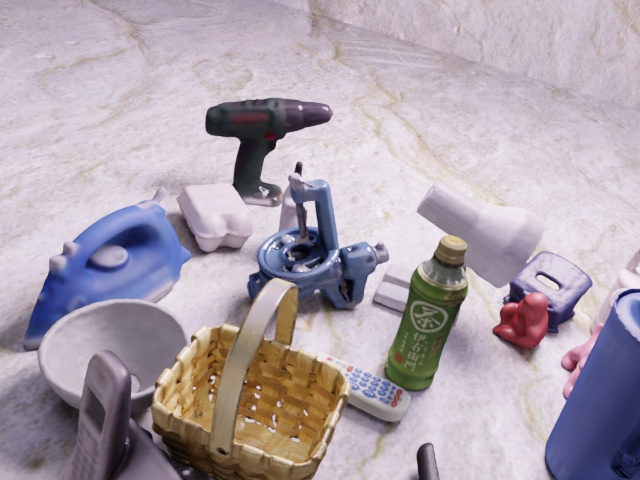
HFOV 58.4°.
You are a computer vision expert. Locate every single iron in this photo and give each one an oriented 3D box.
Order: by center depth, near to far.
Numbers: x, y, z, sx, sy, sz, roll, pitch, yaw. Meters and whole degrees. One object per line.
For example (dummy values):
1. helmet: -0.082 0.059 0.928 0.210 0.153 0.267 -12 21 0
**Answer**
1. iron: -0.291 0.028 0.776 0.118 0.141 0.259 24 34 19

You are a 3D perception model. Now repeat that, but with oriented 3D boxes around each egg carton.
1. egg carton: -0.180 -0.043 0.988 0.107 0.069 0.150 -9 37 -28

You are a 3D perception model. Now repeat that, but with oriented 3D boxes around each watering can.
1. watering can: 0.505 0.087 0.884 0.100 0.194 0.173 26 35 22

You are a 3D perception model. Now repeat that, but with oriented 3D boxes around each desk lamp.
1. desk lamp: 0.207 0.024 0.870 0.203 0.213 0.118 19 33 12

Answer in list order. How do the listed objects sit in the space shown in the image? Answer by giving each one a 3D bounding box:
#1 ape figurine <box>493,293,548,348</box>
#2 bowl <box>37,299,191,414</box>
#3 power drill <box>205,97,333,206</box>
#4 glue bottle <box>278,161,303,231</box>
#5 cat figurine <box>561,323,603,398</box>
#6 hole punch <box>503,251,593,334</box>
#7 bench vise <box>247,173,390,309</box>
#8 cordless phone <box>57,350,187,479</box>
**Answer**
1. ape figurine: 0.317 0.118 0.873 0.076 0.092 0.077 6 33 -8
2. bowl: -0.234 0.148 0.670 0.167 0.075 0.167 8 32 -5
3. power drill: -0.103 -0.173 1.083 0.230 0.208 0.075 6 33 -8
4. glue bottle: -0.046 -0.050 0.943 0.037 0.173 0.078 10 32 -2
5. cat figurine: 0.389 0.169 0.793 0.067 0.118 0.128 16 33 8
6. hole punch: 0.376 0.083 0.946 0.101 0.091 0.108 -17 42 -37
7. bench vise: 0.001 -0.003 0.842 0.208 0.220 0.121 -13 39 -33
8. cordless phone: -0.172 0.200 0.506 0.147 0.185 0.094 33 38 30
